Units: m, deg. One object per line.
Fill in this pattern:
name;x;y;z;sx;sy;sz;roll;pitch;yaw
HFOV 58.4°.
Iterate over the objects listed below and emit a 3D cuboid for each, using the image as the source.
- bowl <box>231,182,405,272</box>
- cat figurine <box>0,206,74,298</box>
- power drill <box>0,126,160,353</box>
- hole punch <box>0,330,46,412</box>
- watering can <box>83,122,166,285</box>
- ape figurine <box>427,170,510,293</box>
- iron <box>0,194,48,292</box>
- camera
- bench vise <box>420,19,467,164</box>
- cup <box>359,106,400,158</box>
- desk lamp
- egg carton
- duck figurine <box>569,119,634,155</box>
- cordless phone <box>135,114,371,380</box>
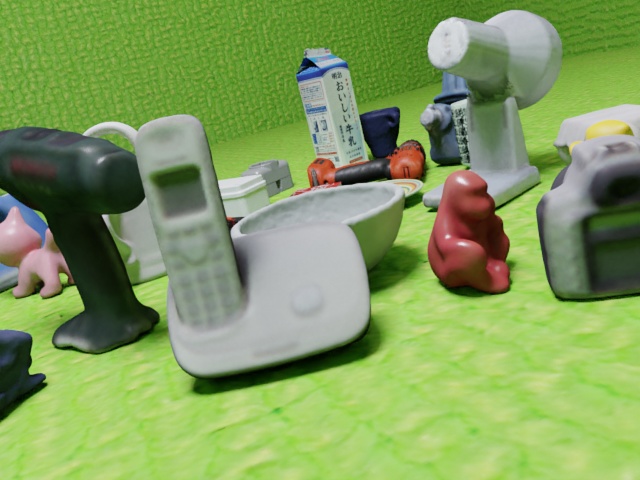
bowl;0.005;0.002;0.547;0.167;0.075;0.167;-13;16;4
cat figurine;-0.389;0.013;0.766;0.127;0.118;0.067;-5;18;29
power drill;-0.235;-0.006;0.532;0.228;0.208;0.076;-2;19;35
hole punch;-0.290;0.096;0.443;0.108;0.091;0.101;-8;17;19
watering can;-0.243;-0.052;0.724;0.101;0.194;0.172;-18;16;-14
ape figurine;0.120;-0.011;0.460;0.078;0.092;0.075;-24;19;-32
iron;-0.513;0.011;0.838;0.118;0.141;0.259;-5;18;28
camera;0.230;-0.032;0.424;0.143;0.101;0.137;-10;16;15
bench vise;0.236;-0.246;0.941;0.121;0.220;0.208;-6;18;26
cup;0.131;-0.214;1.153;0.092;0.095;0.117;-21;17;-23
desk lamp;0.207;-0.166;0.698;0.117;0.214;0.204;3;23;46
egg carton;0.346;-0.113;0.662;0.107;0.069;0.150;-14;16;0
duck figurine;0.280;-0.071;0.543;0.078;0.086;0.104;-20;17;-22
cordless phone;-0.049;-0.003;0.406;0.147;0.185;0.094;-14;16;0
